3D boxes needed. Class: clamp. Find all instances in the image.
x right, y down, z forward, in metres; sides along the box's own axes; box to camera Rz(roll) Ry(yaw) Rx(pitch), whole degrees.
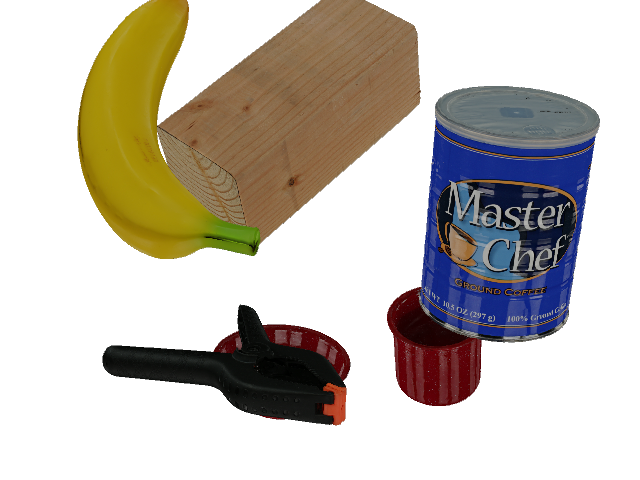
[{"bbox_3d":[-0.053,0.102,0.890,0.210,0.036,0.164,13,22,35],"label":"clamp"}]

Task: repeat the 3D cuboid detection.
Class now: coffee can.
[{"bbox_3d":[0.121,-0.019,0.700,0.103,0.140,0.103,2,26,-1],"label":"coffee can"}]

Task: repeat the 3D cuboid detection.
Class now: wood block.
[{"bbox_3d":[-0.019,-0.101,0.863,0.090,0.091,0.205,33,62,29],"label":"wood block"}]

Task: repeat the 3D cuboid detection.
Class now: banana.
[{"bbox_3d":[-0.083,-0.055,0.514,0.069,0.198,0.037,-6,-42,-16],"label":"banana"}]

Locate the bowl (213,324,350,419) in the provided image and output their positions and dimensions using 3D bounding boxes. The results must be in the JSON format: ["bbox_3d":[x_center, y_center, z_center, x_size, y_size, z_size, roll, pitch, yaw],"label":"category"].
[{"bbox_3d":[-0.046,0.161,1.249,0.162,0.055,0.162,2,25,-1],"label":"bowl"}]

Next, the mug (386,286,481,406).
[{"bbox_3d":[0.114,0.095,1.021,0.093,0.081,0.117,4,37,14],"label":"mug"}]
